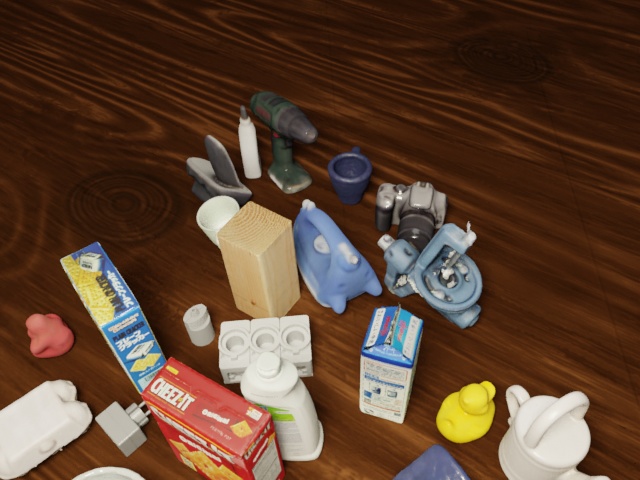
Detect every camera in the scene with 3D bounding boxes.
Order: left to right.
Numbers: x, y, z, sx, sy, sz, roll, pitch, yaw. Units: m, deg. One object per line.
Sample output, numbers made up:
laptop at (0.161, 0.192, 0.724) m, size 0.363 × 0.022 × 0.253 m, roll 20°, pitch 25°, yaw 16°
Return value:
camera at (0.175, -0.045, 1.123) m, size 0.143 × 0.101 × 0.137 m, roll 8°, pitch 50°, yaw 9°

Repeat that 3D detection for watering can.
watering can at (0.320, 0.272, 0.783) m, size 0.172 × 0.194 × 0.101 m, roll 34°, pitch 59°, yaw 27°

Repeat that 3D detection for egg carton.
egg carton at (-0.434, 0.290, 0.882) m, size 0.150 × 0.069 × 0.107 m, roll -35°, pitch 56°, yaw -25°

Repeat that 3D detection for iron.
iron at (0.010, 0.004, 1.062) m, size 0.119 × 0.141 × 0.257 m, roll -24°, pitch 52°, yaw -17°

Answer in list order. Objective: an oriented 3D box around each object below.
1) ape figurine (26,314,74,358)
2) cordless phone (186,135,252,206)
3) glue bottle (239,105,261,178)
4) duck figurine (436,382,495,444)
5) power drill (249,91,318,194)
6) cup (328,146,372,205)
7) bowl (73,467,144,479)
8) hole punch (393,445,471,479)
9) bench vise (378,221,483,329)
ape figurine at (-0.470, 0.157, 0.982) m, size 0.076 × 0.092 × 0.078 m, roll 16°, pitch 52°, yaw 16°
cordless phone at (-0.219, -0.158, 1.181) m, size 0.147 × 0.185 × 0.094 m, roll 35°, pitch 59°, yaw 28°
glue bottle at (-0.155, -0.219, 1.239) m, size 0.037 × 0.173 × 0.078 m, roll -6°, pitch 49°, yaw -2°
duck figurine at (0.227, 0.255, 0.873) m, size 0.105 × 0.086 × 0.077 m, roll -30°, pitch 54°, yaw -21°
power drill at (-0.068, -0.204, 1.200) m, size 0.076 × 0.209 × 0.229 m, roll -28°, pitch 54°, yaw -20°
cup at (0.065, -0.131, 1.206) m, size 0.091 × 0.095 × 0.118 m, roll 9°, pitch 50°, yaw 10°
bowl at (-0.292, 0.403, 0.775) m, size 0.167 × 0.075 × 0.167 m, roll -1°, pitch 49°, yaw 2°
hole punch at (0.158, 0.356, 0.785) m, size 0.101 × 0.091 × 0.108 m, roll -27°, pitch 53°, yaw -19°
bench vise at (0.183, 0.043, 0.969) m, size 0.207 × 0.220 × 0.121 m, roll 17°, pitch 52°, yaw 17°
